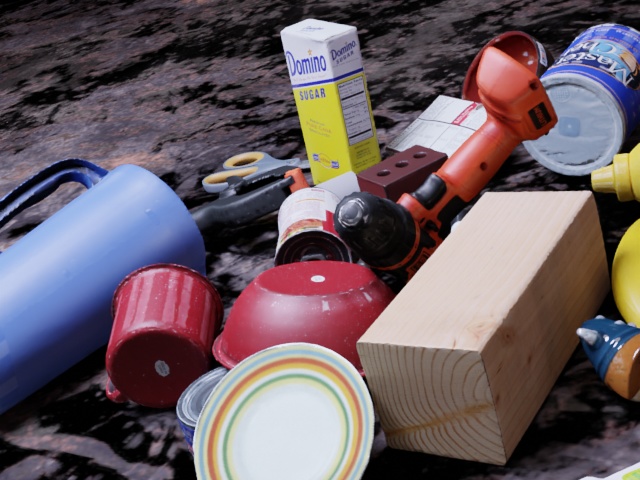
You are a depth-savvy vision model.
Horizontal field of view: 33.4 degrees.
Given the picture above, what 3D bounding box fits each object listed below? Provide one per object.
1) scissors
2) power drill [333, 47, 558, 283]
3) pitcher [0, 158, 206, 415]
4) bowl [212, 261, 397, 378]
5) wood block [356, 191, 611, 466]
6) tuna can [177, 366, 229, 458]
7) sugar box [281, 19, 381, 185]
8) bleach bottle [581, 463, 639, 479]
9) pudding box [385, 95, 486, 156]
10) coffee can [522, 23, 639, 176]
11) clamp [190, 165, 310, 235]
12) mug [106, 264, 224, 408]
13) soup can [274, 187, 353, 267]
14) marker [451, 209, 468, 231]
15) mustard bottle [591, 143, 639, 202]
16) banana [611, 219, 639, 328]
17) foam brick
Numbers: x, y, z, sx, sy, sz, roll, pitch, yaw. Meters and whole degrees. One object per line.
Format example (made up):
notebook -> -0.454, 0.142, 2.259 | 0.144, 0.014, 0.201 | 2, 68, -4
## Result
scissors -> -0.037, -0.091, 1.232 | 0.202, 0.016, 0.096 | -13, 25, 8
power drill -> 0.096, -0.053, 0.818 | 0.057, 0.184, 0.188 | 42, 95, 22
pitcher -> -0.234, 0.038, 0.944 | 0.149, 0.145, 0.242 | 14, 41, 43
bowl -> -0.003, 0.054, 0.811 | 0.162, 0.055, 0.162 | -2, 15, 0
wood block -> 0.122, 0.052, 0.745 | 0.091, 0.090, 0.205 | 2, 31, 35
tuna can -> -0.060, 0.124, 0.776 | 0.086, 0.034, 0.086 | -14, 25, 6
sugar box -> 0.014, -0.133, 1.094 | 0.048, 0.176, 0.093 | -27, 27, -23
bleach bottle -> 0.259, 0.120, 0.553 | 0.250, 0.068, 0.103 | -22, 26, -16
pudding box -> 0.133, -0.101, 1.094 | 0.090, 0.039, 0.114 | -45, 30, -12
coffee can -> 0.264, -0.138, 1.036 | 0.103, 0.103, 0.140 | 1, 30, 34
clamp -> -0.079, -0.043, 1.090 | 0.210, 0.036, 0.164 | -16, 18, 41
mug -> -0.133, 0.086, 0.852 | 0.117, 0.093, 0.081 | -42, 23, 20
soup can -> -0.006, 0.001, 0.959 | 0.068, 0.068, 0.102 | -14, 24, 6
marker -> 0.122, 0.005, 0.928 | 0.020, 0.020, 0.121 | -11, 25, 13
mustard bottle -> 0.325, -0.061, 0.890 | 0.192, 0.058, 0.096 | -6, 25, 21
banana -> 0.250, 0.022, 0.788 | 0.070, 0.037, 0.197 | -2, 28, 29
foam brick -> 0.085, -0.051, 1.028 | 0.078, 0.051, 0.053 | -28, 27, -22
